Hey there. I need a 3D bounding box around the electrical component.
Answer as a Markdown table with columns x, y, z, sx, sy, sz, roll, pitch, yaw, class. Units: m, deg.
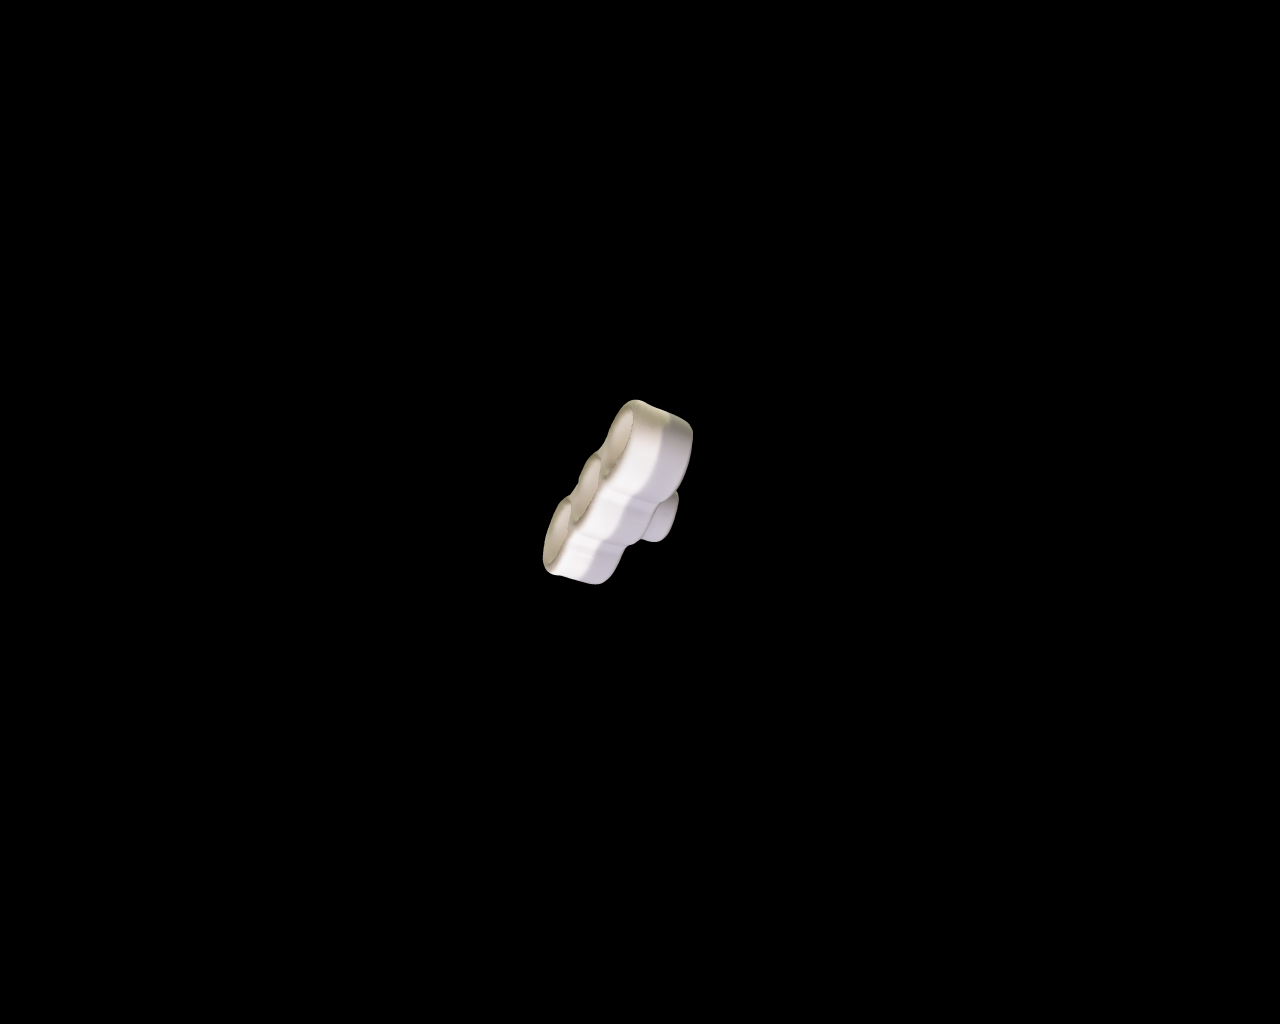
| x | y | z | sx | sy | sz | roll | pitch | yaw | class |
| --- | --- | --- | --- | --- | --- | --- | --- | --- | --- |
| 0.001 | -0.003 | 0.650 | 0.074 | 0.052 | 0.138 | 19 | -46 | -19 | electrical component |
